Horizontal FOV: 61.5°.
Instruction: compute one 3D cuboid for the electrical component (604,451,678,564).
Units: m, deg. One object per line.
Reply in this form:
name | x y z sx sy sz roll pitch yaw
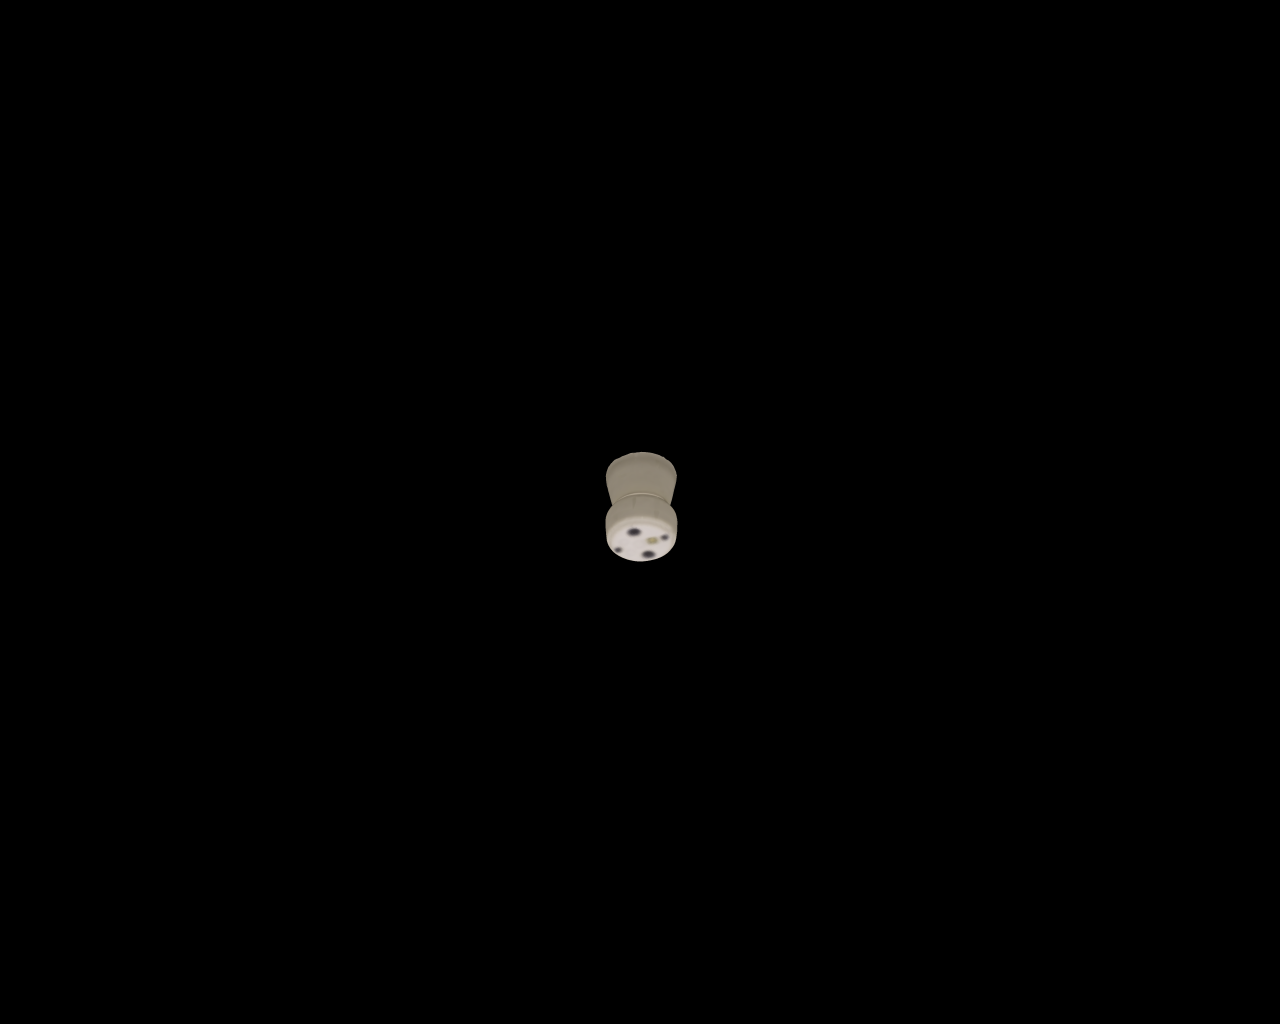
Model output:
electrical component | 0.001 -0.003 0.650 0.045 0.055 0.044 0 -40 0
